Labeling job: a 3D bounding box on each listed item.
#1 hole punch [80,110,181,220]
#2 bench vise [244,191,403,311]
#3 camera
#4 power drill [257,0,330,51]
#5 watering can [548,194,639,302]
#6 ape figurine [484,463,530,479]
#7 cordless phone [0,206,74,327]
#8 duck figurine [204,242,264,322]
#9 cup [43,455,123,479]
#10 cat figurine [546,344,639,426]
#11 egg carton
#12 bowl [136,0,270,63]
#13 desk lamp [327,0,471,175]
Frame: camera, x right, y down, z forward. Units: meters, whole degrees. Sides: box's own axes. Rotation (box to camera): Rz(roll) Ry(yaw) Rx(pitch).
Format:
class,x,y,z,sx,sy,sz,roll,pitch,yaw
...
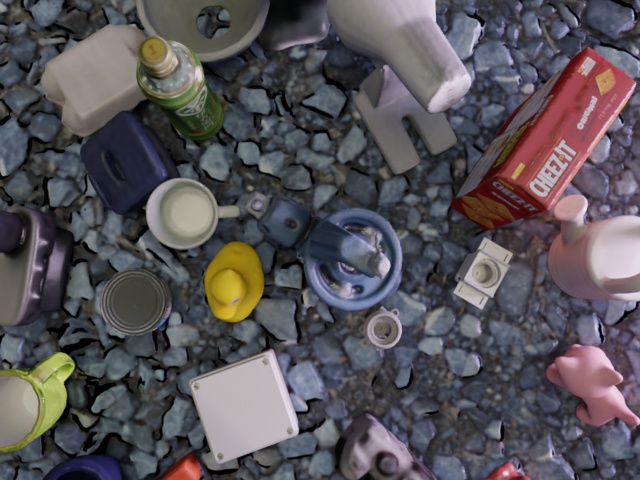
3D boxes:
class,x,y,z,sx,sy,sz,roll,pitch,yaw
hole punch,-0.243,-0.091,0.721,0.101,0.091,0.109,-32,87,-3
bench vise,0.003,0.014,0.653,0.207,0.219,0.121,12,86,0
camera,0.065,0.311,0.694,0.143,0.101,0.137,45,87,2
power drill,-0.044,-0.305,0.679,0.229,0.208,0.076,-15,86,-2
watering can,0.346,0.019,0.671,0.173,0.194,0.101,20,86,1
ape figurine,0.228,0.323,0.700,0.078,0.092,0.076,9,86,0
cordless phone,-0.373,0.029,0.663,0.094,0.185,0.148,4,86,0
duck figurine,-0.111,0.053,0.716,0.077,0.086,0.105,10,86,0
cup,-0.287,0.308,0.691,0.118,0.095,0.091,-41,87,-3
cat figurine,0.335,0.176,0.699,0.067,0.117,0.128,-41,88,-3
egg carton,-0.276,-0.206,0.738,0.150,0.069,0.107,-34,87,-3
bowl,-0.146,-0.300,0.744,0.167,0.074,0.167,0,86,-1
desk lamp,0.099,-0.204,0.672,0.118,0.213,0.203,-29,87,-2
